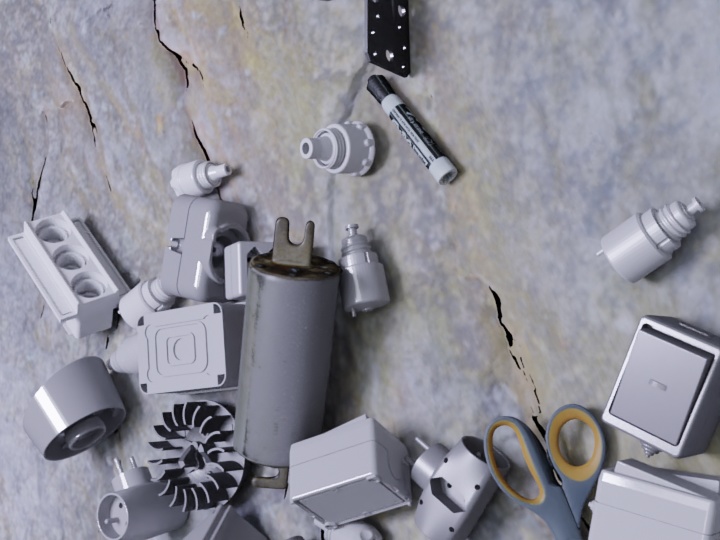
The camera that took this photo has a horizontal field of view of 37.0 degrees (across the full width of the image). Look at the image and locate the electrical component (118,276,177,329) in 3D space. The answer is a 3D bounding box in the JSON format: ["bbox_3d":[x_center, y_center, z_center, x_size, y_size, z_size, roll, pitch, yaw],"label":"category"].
[{"bbox_3d":[-0.200,0.027,1.047,0.078,0.040,0.040,-36,67,28],"label":"electrical component"}]

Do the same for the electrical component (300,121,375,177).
[{"bbox_3d":[-0.021,-0.103,0.912,0.048,0.062,0.048,7,99,50],"label":"electrical component"}]

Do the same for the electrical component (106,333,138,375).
[{"bbox_3d":[-0.219,0.084,1.056,0.078,0.040,0.040,-20,75,34],"label":"electrical component"}]

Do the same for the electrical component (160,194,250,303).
[{"bbox_3d":[-0.141,-0.019,1.000,0.059,0.054,0.095,11,93,36],"label":"electrical component"}]

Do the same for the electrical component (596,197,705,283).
[{"bbox_3d":[0.207,-0.024,0.757,0.078,0.040,0.040,-39,65,27],"label":"electrical component"}]

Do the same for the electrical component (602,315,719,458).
[{"bbox_3d":[0.210,0.085,0.733,0.062,0.061,0.096,26,101,35],"label":"electrical component"}]

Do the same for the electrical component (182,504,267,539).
[{"bbox_3d":[-0.145,0.277,0.941,0.056,0.108,0.108,42,114,-6],"label":"electrical component"}]

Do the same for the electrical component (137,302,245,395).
[{"bbox_3d":[-0.146,0.073,0.994,0.113,0.057,0.078,-10,80,35],"label":"electrical component"}]

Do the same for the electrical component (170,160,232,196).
[{"bbox_3d":[-0.149,-0.089,1.023,0.061,0.035,0.035,-12,79,32],"label":"electrical component"}]

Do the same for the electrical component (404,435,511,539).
[{"bbox_3d":[0.067,0.162,0.841,0.079,0.043,0.077,38,108,32],"label":"electrical component"}]

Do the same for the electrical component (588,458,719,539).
[{"bbox_3d":[0.202,0.163,0.731,0.096,0.062,0.061,11,93,36],"label":"electrical component"}]

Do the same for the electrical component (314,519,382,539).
[{"bbox_3d":[-0.013,0.221,0.900,0.061,0.035,0.035,21,98,38],"label":"electrical component"}]

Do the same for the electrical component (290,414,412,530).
[{"bbox_3d":[-0.014,0.164,0.872,0.096,0.061,0.061,-22,47,22],"label":"electrical component"}]

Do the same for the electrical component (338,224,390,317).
[{"bbox_3d":[0.000,0.000,0.904,0.040,0.040,0.078,-19,75,33],"label":"electrical component"}]

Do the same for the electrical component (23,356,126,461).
[{"bbox_3d":[-0.283,0.140,1.064,0.099,0.099,0.064,-45,69,24],"label":"electrical component"}]

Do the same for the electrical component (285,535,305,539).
[{"bbox_3d":[-0.056,0.282,0.919,0.077,0.044,0.079,49,114,28],"label":"electrical component"}]

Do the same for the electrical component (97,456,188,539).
[{"bbox_3d":[-0.211,0.212,1.017,0.044,0.077,0.079,-38,66,28],"label":"electrical component"}]

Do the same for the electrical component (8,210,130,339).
[{"bbox_3d":[-0.297,0.006,1.100,0.121,0.079,0.063,50,143,28],"label":"electrical component"}]

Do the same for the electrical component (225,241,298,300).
[{"bbox_3d":[-0.089,0.003,0.959,0.077,0.066,0.047,165,105,-64],"label":"electrical component"}]
